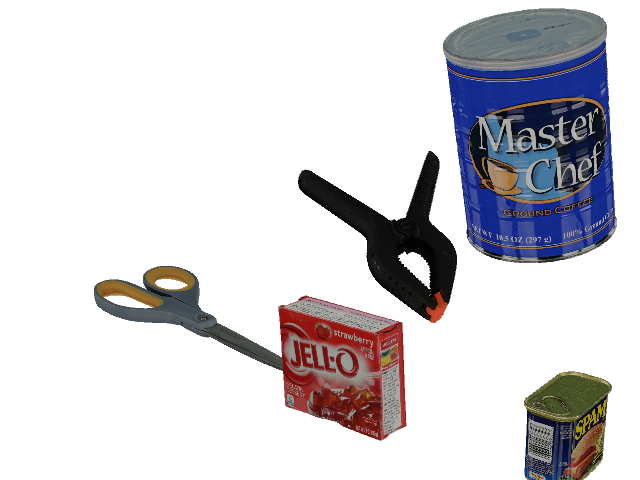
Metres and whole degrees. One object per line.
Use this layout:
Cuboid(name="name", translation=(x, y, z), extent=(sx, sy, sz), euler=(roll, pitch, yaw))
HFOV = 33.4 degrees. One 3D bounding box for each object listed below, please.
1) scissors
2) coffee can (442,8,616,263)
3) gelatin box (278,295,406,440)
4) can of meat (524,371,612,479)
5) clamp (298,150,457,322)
Cuboid(name="scissors", translation=(-0.091, 0.059, 0.871), extent=(0.202, 0.016, 0.096), euler=(14, 27, 23))
Cuboid(name="coffee can", translation=(0.140, -0.071, 0.707), extent=(0.103, 0.140, 0.103), euler=(-9, 26, 4))
Cuboid(name="gelatin box", translation=(0.013, 0.082, 0.696), extent=(0.089, 0.073, 0.030), euler=(13, 23, 42))
Cuboid(name="can of meat", translation=(0.242, 0.188, 1.049), extent=(0.058, 0.084, 0.101), euler=(14, 23, 37))
Cuboid(name="clamp", translation=(0.073, -0.007, 1.106), extent=(0.164, 0.210, 0.036), euler=(-5, -36, -15))
